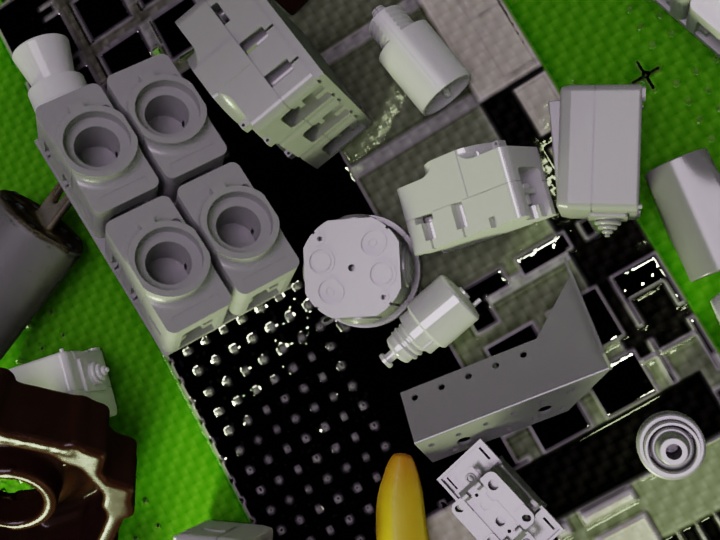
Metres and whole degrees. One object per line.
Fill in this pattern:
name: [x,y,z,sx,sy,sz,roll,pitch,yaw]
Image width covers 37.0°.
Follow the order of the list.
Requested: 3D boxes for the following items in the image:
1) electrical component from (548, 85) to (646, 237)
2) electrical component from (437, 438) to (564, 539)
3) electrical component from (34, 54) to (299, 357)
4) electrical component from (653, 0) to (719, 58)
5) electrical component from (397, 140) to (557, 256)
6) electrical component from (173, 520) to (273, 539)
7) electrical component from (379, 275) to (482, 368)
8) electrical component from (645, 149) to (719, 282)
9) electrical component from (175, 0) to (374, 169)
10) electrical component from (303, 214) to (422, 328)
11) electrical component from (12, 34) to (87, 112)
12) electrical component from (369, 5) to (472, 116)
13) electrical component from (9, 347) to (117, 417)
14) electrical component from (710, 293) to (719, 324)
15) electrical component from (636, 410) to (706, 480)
electrical component: [0.155,-0.070,0.710,0.061,0.062,0.096,2,87,13]
electrical component: [0.091,0.156,0.712,0.042,0.064,0.081,-45,78,6]
electrical component: [-0.136,-0.050,0.756,0.105,0.060,0.186,-29,79,-22]
electrical component: [0.260,-0.182,0.692,0.150,0.062,0.089,45,97,12]
electrical component: [0.076,-0.050,0.719,0.089,0.050,0.055,-20,82,37]
electrical component: [-0.093,0.229,0.752,0.061,0.062,0.096,2,87,13]
electrical component: [0.046,0.038,0.741,0.078,0.040,0.040,-41,79,8]
electrical component: [0.238,-0.042,0.699,0.079,0.043,0.077,-23,82,11]
electrical component: [-0.055,-0.126,0.718,0.062,0.150,0.089,-38,79,7]
electrical component: [0.000,0.000,0.749,0.080,0.051,0.080,-1,86,13]
electrical component: [-0.233,-0.144,0.816,0.045,0.045,0.055,-26,82,11]
electrical component: [0.036,-0.153,0.753,0.043,0.043,0.081,-39,79,8]
electrical component: [-0.225,0.096,0.791,0.096,0.062,0.061,-18,83,12]
electrical component: [0.259,0.032,0.680,0.057,0.058,0.078,-24,105,15]
electrical component: [0.200,0.113,0.689,0.043,0.062,0.043,-1,87,13]
